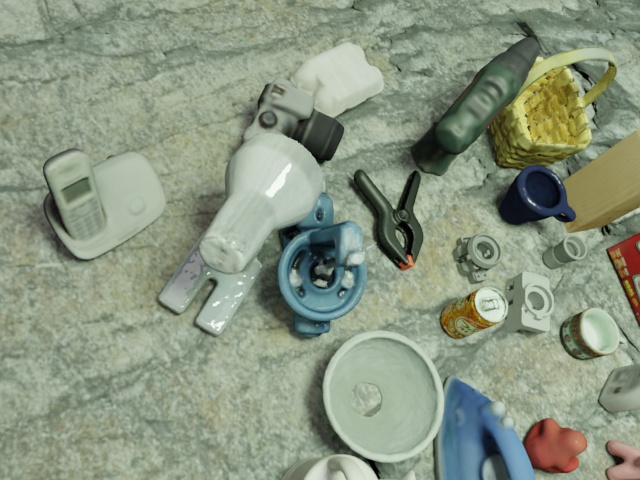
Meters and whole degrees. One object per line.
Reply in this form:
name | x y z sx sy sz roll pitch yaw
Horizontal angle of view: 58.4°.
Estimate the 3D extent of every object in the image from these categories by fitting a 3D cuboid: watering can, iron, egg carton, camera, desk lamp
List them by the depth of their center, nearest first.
watering can | 0.027 0.291 0.646 0.173 0.194 0.101 -25 77 -25
desk lamp | -0.098 -0.005 0.717 0.118 0.213 0.203 31 62 -3
iron | 0.228 0.296 0.740 0.119 0.141 0.258 -4 70 -19
camera | -0.037 -0.165 0.867 0.137 0.100 0.143 23 63 -8
egg carton | 0.029 -0.261 0.947 0.150 0.069 0.107 -34 82 -27

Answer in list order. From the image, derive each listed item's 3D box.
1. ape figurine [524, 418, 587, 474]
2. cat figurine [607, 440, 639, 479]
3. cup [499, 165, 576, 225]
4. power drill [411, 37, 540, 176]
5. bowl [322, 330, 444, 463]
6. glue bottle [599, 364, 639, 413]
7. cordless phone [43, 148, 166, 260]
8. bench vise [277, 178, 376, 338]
ape figurine | 0.338 0.290 0.807 0.076 0.092 0.078 -3 69 -19
cat figurine | 0.507 0.329 0.832 0.128 0.117 0.067 14 65 -12
cup | 0.356 -0.058 0.956 0.118 0.095 0.092 37 62 -1
power drill | 0.236 -0.200 0.911 0.075 0.208 0.230 40 62 1
bowl | 0.075 0.209 0.763 0.168 0.074 0.167 7 66 -15
glue bottle | 0.494 0.212 0.845 0.037 0.173 0.078 44 62 3
cordless phone | -0.264 -0.065 0.703 0.148 0.185 0.094 -40 84 -27
bench vise | -0.004 0.005 0.740 0.122 0.219 0.207 -15 74 -23
